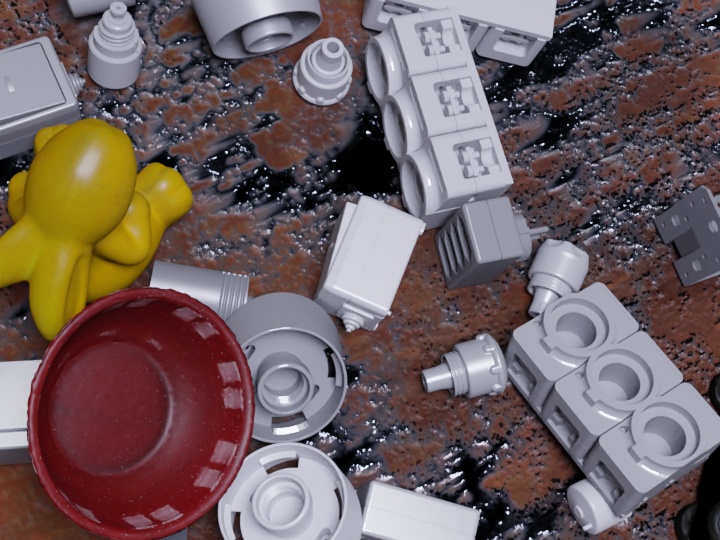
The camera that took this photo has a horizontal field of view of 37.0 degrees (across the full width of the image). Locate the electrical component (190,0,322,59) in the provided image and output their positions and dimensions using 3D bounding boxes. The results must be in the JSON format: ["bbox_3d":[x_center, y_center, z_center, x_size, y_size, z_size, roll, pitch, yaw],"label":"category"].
[{"bbox_3d":[-0.080,-0.207,0.841,0.099,0.099,0.064,-16,85,-16],"label":"electrical component"}]

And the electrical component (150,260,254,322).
[{"bbox_3d":[-0.115,0.021,0.797,0.081,0.043,0.043,10,73,-9],"label":"electrical component"}]

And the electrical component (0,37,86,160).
[{"bbox_3d":[-0.251,-0.129,0.801,0.096,0.061,0.061,-23,80,-17],"label":"electrical component"}]

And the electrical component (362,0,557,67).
[{"bbox_3d":[0.084,-0.235,0.899,0.150,0.061,0.089,12,73,-8],"label":"electrical component"}]

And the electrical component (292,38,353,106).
[{"bbox_3d":[-0.027,-0.163,0.856,0.048,0.062,0.048,3,74,-11],"label":"electrical component"}]

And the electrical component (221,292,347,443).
[{"bbox_3d":[-0.057,0.073,0.779,0.099,0.064,0.099,-4,109,-11],"label":"electrical component"}]

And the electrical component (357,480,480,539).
[{"bbox_3d":[0.034,0.201,0.776,0.083,0.047,0.075,17,70,-7],"label":"electrical component"}]

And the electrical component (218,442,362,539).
[{"bbox_3d":[-0.049,0.172,0.748,0.099,0.064,0.099,-5,57,8],"label":"electrical component"}]

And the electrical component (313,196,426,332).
[{"bbox_3d":[0.000,0.000,0.817,0.061,0.061,0.096,24,71,-4],"label":"electrical component"}]

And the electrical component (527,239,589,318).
[{"bbox_3d":[0.154,0.010,0.856,0.043,0.043,0.062,28,73,-3],"label":"electrical component"}]

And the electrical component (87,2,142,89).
[{"bbox_3d":[-0.187,-0.173,0.821,0.040,0.078,0.040,7,59,-12],"label":"electrical component"}]

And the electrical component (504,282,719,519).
[{"bbox_3d":[0.188,0.093,0.806,0.089,0.061,0.150,-28,65,-20],"label":"electrical component"}]

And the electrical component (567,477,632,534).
[{"bbox_3d":[0.195,0.170,0.821,0.078,0.040,0.040,-22,80,-17],"label":"electrical component"}]

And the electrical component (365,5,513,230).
[{"bbox_3d":[0.056,-0.116,0.845,0.062,0.089,0.150,-13,78,-15],"label":"electrical component"}]

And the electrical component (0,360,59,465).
[{"bbox_3d":[-0.257,0.099,0.728,0.113,0.078,0.057,-2,73,-12],"label":"electrical component"}]

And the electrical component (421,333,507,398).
[{"bbox_3d":[0.079,0.077,0.822,0.062,0.048,0.048,-14,78,-8],"label":"electrical component"}]

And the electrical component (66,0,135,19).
[{"bbox_3d":[-0.219,-0.245,0.818,0.060,0.108,0.108,-22,80,-10],"label":"electrical component"}]

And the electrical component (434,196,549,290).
[{"bbox_3d":[0.108,-0.023,0.834,0.076,0.083,0.047,-11,77,-14],"label":"electrical component"}]
